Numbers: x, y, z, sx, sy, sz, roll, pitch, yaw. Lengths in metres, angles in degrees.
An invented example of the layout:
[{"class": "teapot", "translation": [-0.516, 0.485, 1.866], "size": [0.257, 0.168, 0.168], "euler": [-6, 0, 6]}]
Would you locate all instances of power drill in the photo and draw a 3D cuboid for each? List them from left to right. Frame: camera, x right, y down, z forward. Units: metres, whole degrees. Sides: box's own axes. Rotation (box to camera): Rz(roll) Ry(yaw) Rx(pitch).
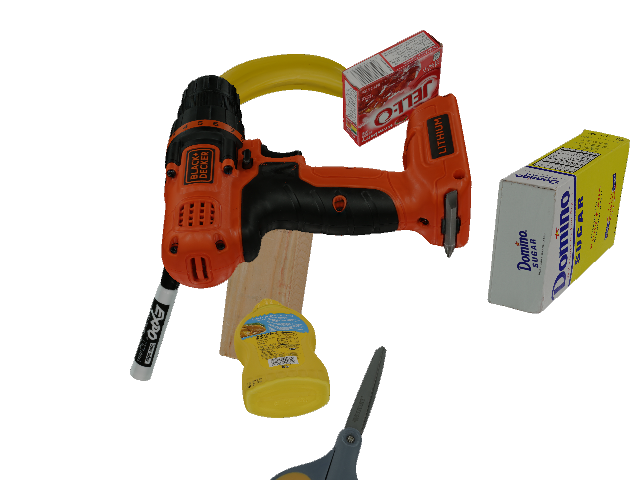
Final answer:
[{"class": "power drill", "translation": [-0.005, -0.048, 0.669], "size": [0.187, 0.057, 0.184], "euler": [-5, 44, 2]}]

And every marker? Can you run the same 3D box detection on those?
[{"class": "marker", "translation": [-0.139, 0.066, 0.917], "size": [0.020, 0.121, 0.020], "euler": [18, 22, -8]}]

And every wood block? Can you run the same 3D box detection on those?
[{"class": "wood block", "translation": [-0.072, 0.055, 1.444], "size": [0.090, 0.206, 0.090], "euler": [13, 21, 11]}]

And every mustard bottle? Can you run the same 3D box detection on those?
[{"class": "mustard bottle", "translation": [-0.051, 0.126, 1.243], "size": [0.096, 0.058, 0.192], "euler": [-7, 31, -7]}]

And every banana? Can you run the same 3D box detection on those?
[{"class": "banana", "translation": [-0.039, -0.164, 1.106], "size": [0.197, 0.070, 0.037], "euler": [-7, -41, -28]}]

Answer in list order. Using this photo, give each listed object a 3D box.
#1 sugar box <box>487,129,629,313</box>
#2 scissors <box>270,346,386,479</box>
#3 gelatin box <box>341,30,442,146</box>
[{"class": "sugar box", "translation": [0.179, -0.018, 0.787], "size": [0.048, 0.093, 0.175], "euler": [13, 23, 26]}, {"class": "scissors", "translation": [0.003, 0.158, 0.819], "size": [0.096, 0.201, 0.016], "euler": [11, -40, -9]}, {"class": "gelatin box", "translation": [0.062, -0.131, 0.918], "size": [0.089, 0.030, 0.073], "euler": [-29, -30, -17]}]
